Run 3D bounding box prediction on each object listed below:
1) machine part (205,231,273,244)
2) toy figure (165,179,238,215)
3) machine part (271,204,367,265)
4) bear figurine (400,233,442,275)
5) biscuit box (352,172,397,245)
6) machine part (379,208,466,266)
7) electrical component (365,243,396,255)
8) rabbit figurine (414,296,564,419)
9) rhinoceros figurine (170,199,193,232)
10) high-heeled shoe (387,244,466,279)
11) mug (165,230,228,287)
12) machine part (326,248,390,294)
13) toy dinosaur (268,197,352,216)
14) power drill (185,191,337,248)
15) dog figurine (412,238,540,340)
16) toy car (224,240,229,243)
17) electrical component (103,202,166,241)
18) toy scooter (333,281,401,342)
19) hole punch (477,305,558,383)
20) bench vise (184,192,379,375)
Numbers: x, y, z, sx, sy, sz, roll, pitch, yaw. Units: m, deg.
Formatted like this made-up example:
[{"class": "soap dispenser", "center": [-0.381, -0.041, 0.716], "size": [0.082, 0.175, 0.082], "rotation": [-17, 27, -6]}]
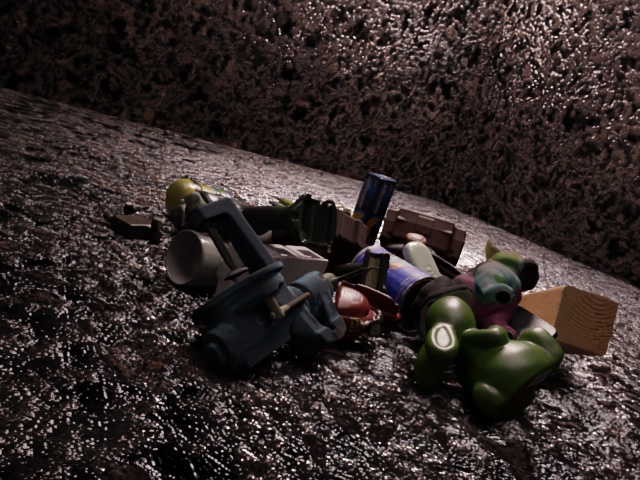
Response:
[{"class": "machine part", "center": [-0.147, -0.009, 1.006], "size": [0.079, 0.079, 0.243], "rotation": [25, 13, 31]}, {"class": "toy figure", "center": [-0.248, -0.081, 1.156], "size": [0.180, 0.089, 0.082], "rotation": [3, 11, -43]}, {"class": "machine part", "center": [-0.002, -0.003, 0.996], "size": [0.179, 0.056, 0.179], "rotation": [7, -23, 3]}, {"class": "bear figurine", "center": [0.245, 0.085, 1.055], "size": [0.196, 0.131, 0.120], "rotation": [16, 45, 8]}, {"class": "biscuit box", "center": [0.122, -0.065, 1.343], "size": [0.063, 0.202, 0.059], "rotation": [6, 19, -40]}, {"class": "machine part", "center": [0.252, 0.005, 1.339], "size": [0.201, 0.087, 0.201], "rotation": [17, -12, 13]}, {"class": "electrical component", "center": [0.101, 0.047, 1.160], "size": [0.115, 0.058, 0.134], "rotation": [17, 11, 7]}, {"class": "rabbit figurine", "center": [0.195, 0.151, 0.712], "size": [0.159, 0.121, 0.170], "rotation": [-16, 45, -31]}, {"class": "rhinoceros figurine", "center": [-0.210, -0.042, 1.072], "size": [0.112, 0.073, 0.190], "rotation": [25, 13, 29]}, {"class": "high-heeled shoe", "center": [0.261, 0.082, 1.174], "size": [0.249, 0.086, 0.145], "rotation": [21, 14, -1]}, {"class": "mug", "center": [-0.173, 0.032, 0.813], "size": [0.110, 0.080, 0.107], "rotation": [15, -2, 40]}, {"class": "machine part", "center": [0.057, 0.060, 0.908], "size": [0.139, 0.084, 0.039], "rotation": [-9, -20, 39]}, {"class": "toy dinosaur", "center": [-0.025, -0.049, 1.310], "size": [0.199, 0.105, 0.471], "rotation": [16, 7, 5]}, {"class": "power drill", "center": [-0.079, -0.034, 0.845], "size": [0.208, 0.086, 0.232], "rotation": [10, 0, 30]}, {"class": "dog figurine", "center": [0.256, 0.077, 0.873], "size": [0.192, 0.108, 0.219], "rotation": [-8, 19, 22]}, {"class": "toy car", "center": [-0.082, 0.039, 0.935], "size": [0.201, 0.056, 0.074], "rotation": [9, 15, -33]}, {"class": "electrical component", "center": [-0.320, -0.033, 0.942], "size": [0.102, 0.045, 0.078], "rotation": [27, 14, 36]}, {"class": "toy scooter", "center": [0.059, 0.108, 0.798], "size": [0.135, 0.075, 0.184], "rotation": [19, 8, 3]}, {"class": "hole punch", "center": [0.301, 0.176, 0.852], "size": [0.116, 0.092, 0.142], "rotation": [-18, 25, -11]}, {"class": "bench vise", "center": [-0.074, 0.040, 0.643], "size": [0.223, 0.129, 0.240], "rotation": [-29, 84, -38]}]
